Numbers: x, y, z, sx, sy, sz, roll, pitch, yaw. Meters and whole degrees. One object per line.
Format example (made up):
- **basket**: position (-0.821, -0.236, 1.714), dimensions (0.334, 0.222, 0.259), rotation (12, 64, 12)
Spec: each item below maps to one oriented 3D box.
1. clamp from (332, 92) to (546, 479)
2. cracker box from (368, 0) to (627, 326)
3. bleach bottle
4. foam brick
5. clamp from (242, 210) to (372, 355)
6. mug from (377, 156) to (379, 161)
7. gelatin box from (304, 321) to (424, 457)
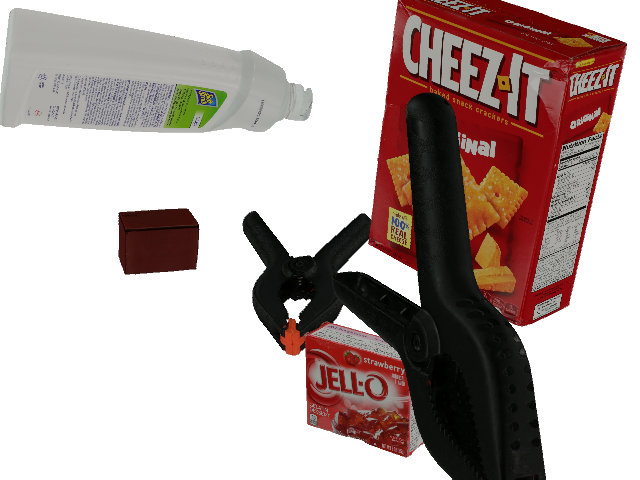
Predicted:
- **clamp**: position (0.065, 0.040, 0.543), dimensions (0.036, 0.165, 0.210), rotation (-5, 46, -22)
- **cracker box**: position (0.122, -0.065, 0.803), dimensions (0.071, 0.214, 0.164), rotation (-20, 37, -38)
- **bleach bottle**: position (-0.132, -0.125, 0.882), dimensions (0.250, 0.068, 0.103), rotation (6, -30, -17)
- **foam brick**: position (-0.171, 0.000, 1.124), dimensions (0.078, 0.051, 0.053), rotation (-4, 23, -17)
- **clamp**: position (-0.026, 0.028, 0.941), dimensions (0.120, 0.039, 0.171), rotation (2, 38, 15)
- **mug**: position (0.121, -0.058, 1.209), dimensions (0.117, 0.081, 0.093), rotation (-19, 27, -36)
- **gelatin box**: position (0.031, 0.104, 0.752), dimensions (0.089, 0.073, 0.030), rotation (13, 24, 33)
